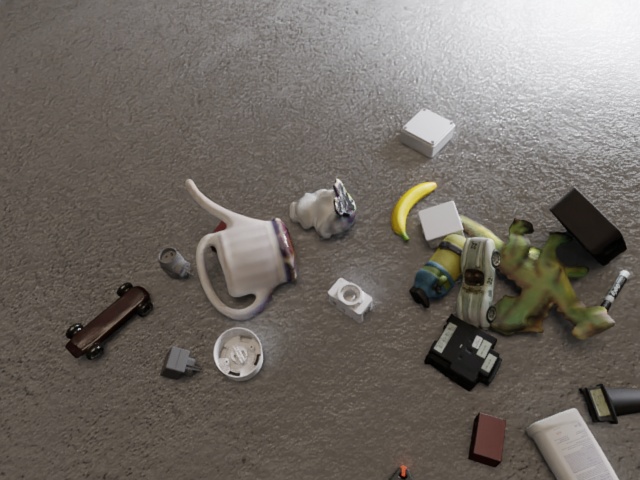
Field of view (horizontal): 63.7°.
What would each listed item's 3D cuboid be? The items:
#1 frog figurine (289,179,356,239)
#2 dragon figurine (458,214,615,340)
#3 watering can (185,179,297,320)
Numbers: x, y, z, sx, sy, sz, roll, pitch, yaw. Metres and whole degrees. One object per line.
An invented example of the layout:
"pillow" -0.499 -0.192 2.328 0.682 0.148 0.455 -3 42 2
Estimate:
"frog figurine" 0.004 -0.064 1.281 0.158 0.121 0.140 -27 58 30
"dragon figurine" 0.429 0.090 1.128 0.413 0.119 0.246 20 64 37
"watering can" -0.180 0.003 1.186 0.225 0.103 0.350 -14 82 -12
